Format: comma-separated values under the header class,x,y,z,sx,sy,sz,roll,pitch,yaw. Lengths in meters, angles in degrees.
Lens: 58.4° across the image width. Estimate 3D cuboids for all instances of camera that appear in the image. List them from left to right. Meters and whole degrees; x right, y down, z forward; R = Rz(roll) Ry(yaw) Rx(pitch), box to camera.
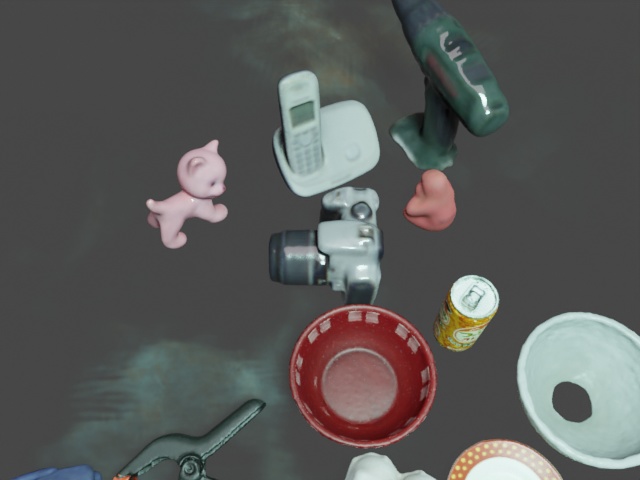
class,x,y,z,sx,sy,sz,roll,pitch,yaw
camera,0.006,0.003,0.707,0.137,0.101,0.143,0,59,-1

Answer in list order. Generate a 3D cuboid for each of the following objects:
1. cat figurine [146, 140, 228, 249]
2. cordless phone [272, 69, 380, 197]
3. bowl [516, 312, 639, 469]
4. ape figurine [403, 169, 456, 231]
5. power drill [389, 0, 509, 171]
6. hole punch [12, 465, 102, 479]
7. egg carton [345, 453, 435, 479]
class,x,y,z,sx,sy,sz,roll,pitch,yaw
cat figurine,-0.167,-0.066,0.734,0.128,0.118,0.067,-37,67,-21
cordless phone,0.009,-0.152,0.750,0.148,0.185,0.094,-27,63,-16
bowl,0.290,0.170,0.630,0.167,0.075,0.167,1,59,-1
ape figurine,0.147,-0.058,0.752,0.078,0.092,0.076,-26,63,-15
power drill,0.153,-0.202,0.770,0.076,0.208,0.229,-26,63,-16
hole punch,-0.268,0.270,0.547,0.109,0.091,0.101,-14,60,-9
egg carton,0.060,0.292,0.555,0.107,0.069,0.150,18,61,9
